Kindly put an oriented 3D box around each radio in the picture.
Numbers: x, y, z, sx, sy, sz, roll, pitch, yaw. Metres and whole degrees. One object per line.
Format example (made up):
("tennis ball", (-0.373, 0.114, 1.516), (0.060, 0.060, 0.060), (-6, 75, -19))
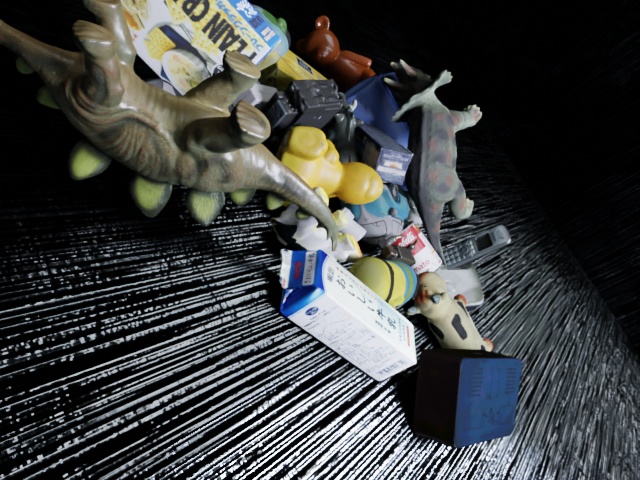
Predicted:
("radio", (0.236, 0.241, 0.840), (0.229, 0.073, 0.131), (14, 83, -47))

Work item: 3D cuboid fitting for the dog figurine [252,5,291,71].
("dog figurine", (-0.169, -0.351, 0.822), (0.219, 0.192, 0.108), (57, 32, -29))

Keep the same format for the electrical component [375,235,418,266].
("electrical component", (0.134, 0.027, 0.957), (0.102, 0.078, 0.045), (13, 55, -46))

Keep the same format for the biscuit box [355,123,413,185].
("biscuit box", (0.102, -0.164, 0.988), (0.063, 0.059, 0.203), (9, 23, -16))

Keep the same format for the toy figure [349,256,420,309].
("toy figure", (0.102, 0.067, 0.863), (0.180, 0.082, 0.089), (-5, 93, -55))

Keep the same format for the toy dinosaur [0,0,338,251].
("toy dinosaur", (-0.136, -0.105, 0.572), (0.471, 0.198, 0.105), (27, 48, -24))

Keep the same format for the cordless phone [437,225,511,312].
("cordless phone", (0.309, 0.059, 1.075), (0.088, 0.184, 0.147), (37, 33, -37))

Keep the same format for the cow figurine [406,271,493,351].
("cow figurine", (0.228, 0.147, 0.975), (0.195, 0.085, 0.127), (62, 28, 3))

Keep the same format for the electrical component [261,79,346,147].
("electrical component", (-0.038, -0.216, 0.915), (0.134, 0.115, 0.058), (-22, 76, -45))

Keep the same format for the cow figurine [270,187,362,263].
("cow figurine", (-0.001, 0.000, 0.797), (0.167, 0.098, 0.068), (49, 19, -51))

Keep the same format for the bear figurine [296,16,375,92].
("bear figurine", (0.038, -0.395, 1.219), (0.195, 0.120, 0.132), (39, 36, -23))

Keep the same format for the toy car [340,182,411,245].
("toy car", (0.105, -0.041, 0.982), (0.161, 0.109, 0.103), (23, 64, -60))

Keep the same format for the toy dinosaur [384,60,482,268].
("toy dinosaur", (0.207, -0.150, 1.006), (0.192, 0.131, 0.404), (1, 86, -45))

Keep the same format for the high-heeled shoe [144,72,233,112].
("high-heeled shoe", (-0.191, -0.137, 0.700), (0.249, 0.086, 0.145), (-26, 114, -42))

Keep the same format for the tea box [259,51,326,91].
("tea box", (-0.048, -0.300, 1.045), (0.169, 0.068, 0.098), (23, 43, -42))

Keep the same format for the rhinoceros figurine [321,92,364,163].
("rhinoceros figurine", (0.032, -0.187, 0.986), (0.073, 0.112, 0.190), (7, 57, -18))

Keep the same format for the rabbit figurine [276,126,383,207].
("rabbit figurine", (0.011, -0.096, 0.852), (0.173, 0.121, 0.162), (13, 0, -9))

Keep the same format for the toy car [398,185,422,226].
("toy car", (0.137, -0.083, 1.084), (0.201, 0.073, 0.056), (37, 30, -28))

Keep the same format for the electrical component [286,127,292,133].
("electrical component", (-0.033, -0.164, 0.898), (0.094, 0.063, 0.021), (10, 62, -52))
